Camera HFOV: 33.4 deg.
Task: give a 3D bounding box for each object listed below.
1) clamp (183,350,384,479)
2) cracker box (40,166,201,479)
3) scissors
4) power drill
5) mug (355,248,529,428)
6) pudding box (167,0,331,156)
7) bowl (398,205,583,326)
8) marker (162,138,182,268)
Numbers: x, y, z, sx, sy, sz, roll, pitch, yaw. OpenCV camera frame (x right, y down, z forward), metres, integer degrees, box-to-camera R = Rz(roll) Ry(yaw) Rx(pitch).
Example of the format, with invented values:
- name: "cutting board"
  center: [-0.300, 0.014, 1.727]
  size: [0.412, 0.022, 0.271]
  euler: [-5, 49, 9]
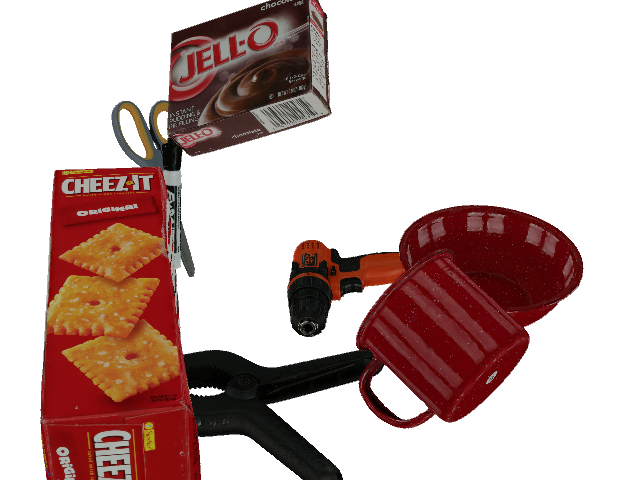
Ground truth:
- name: "clamp"
  center: [-0.054, 0.125, 0.880]
  size: [0.210, 0.036, 0.164]
  euler: [11, 32, 18]
- name: "cracker box"
  center: [-0.106, 0.081, 0.580]
  size: [0.072, 0.164, 0.214]
  euler: [-4, 34, -9]
- name: "scissors"
  center: [-0.161, -0.068, 1.177]
  size: [0.016, 0.201, 0.096]
  euler: [-14, 19, 47]
- name: "power drill"
  center: [0.055, 0.051, 1.238]
  size: [0.187, 0.057, 0.184]
  euler: [-2, 28, 2]
- name: "mug"
  center: [0.076, 0.075, 0.714]
  size: [0.081, 0.117, 0.093]
  euler: [44, 5, 22]
- name: "pudding box"
  center: [-0.050, -0.116, 0.740]
  size: [0.114, 0.090, 0.039]
  euler: [-13, -30, 19]
- name: "bowl"
  center: [0.148, 0.033, 0.952]
  size: [0.162, 0.055, 0.162]
  euler: [1, 35, -1]
- name: "marker"
  center: [-0.137, -0.034, 0.978]
  size: [0.020, 0.121, 0.020]
  euler: [3, 15, -1]
